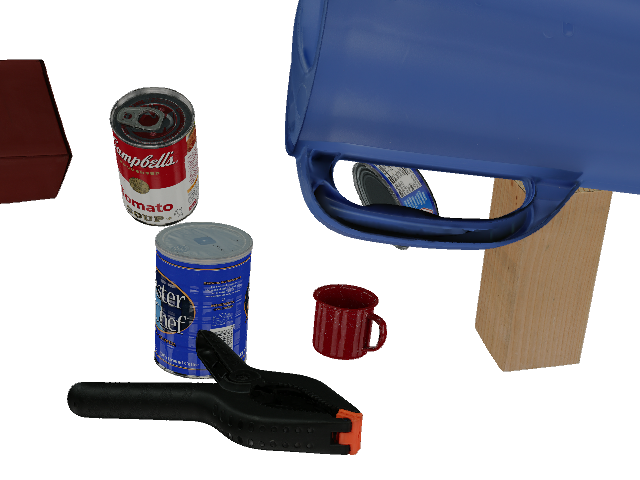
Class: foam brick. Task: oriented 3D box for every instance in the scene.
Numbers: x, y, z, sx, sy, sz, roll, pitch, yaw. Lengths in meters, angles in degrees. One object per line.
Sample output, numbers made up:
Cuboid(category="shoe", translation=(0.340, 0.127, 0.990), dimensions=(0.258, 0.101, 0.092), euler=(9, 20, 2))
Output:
Cuboid(category="foam brick", translation=(-0.197, -0.069, 0.679), dimensions=(0.051, 0.078, 0.053), euler=(-8, -28, -30))

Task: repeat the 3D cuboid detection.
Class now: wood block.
Cuboid(category="wood block", translation=(0.224, 0.023, 1.096), dimensions=(0.090, 0.206, 0.090), euler=(-5, 30, -12))

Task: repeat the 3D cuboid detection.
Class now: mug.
Cuboid(category="mug", translation=(0.042, 0.120, 1.504), dimensions=(0.117, 0.081, 0.093), euler=(17, 22, 29))

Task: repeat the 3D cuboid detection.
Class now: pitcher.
Cuboid(category="pitcher", translation=(0.103, -0.083, 0.591), dimensions=(0.242, 0.149, 0.145), euler=(9, 35, -8))

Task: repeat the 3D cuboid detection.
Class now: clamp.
Cuboid(category="clamp", translation=(-0.058, 0.114, 0.802), dimensions=(0.210, 0.036, 0.164), euler=(9, 18, 23))

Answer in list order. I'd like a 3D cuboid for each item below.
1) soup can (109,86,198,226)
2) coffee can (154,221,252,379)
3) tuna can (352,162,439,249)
Cuboid(category="soup can", translation=(-0.137, -0.069, 0.893), dimensions=(0.068, 0.068, 0.102), euler=(0, -38, -3))
Cuboid(category="coffee can", translation=(-0.127, 0.063, 1.147), dimensions=(0.103, 0.140, 0.103), euler=(4, 22, -2))
Cuboid(category="tuna can", translation=(0.065, -0.037, 0.921), dimensions=(0.033, 0.086, 0.086), euler=(-31, 8, -14))
